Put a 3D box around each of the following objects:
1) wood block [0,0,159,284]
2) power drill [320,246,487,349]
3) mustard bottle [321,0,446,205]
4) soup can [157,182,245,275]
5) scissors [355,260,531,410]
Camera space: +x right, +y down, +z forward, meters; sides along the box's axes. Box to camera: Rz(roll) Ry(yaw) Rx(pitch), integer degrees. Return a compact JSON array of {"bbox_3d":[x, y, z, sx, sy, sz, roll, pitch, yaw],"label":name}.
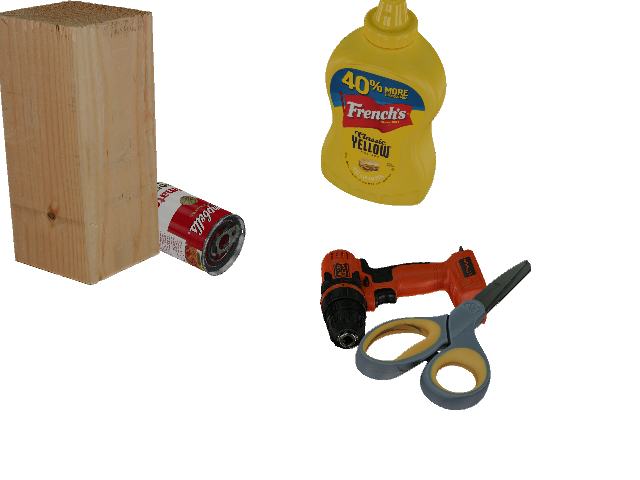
[{"bbox_3d":[-0.195,-0.082,0.867,0.091,0.206,0.090,15,25,29],"label":"wood block"},{"bbox_3d":[0.093,0.063,1.223,0.187,0.057,0.184,-1,28,-2],"label":"power drill"},{"bbox_3d":[0.051,-0.116,0.858,0.096,0.192,0.058,19,49,15],"label":"mustard bottle"},{"bbox_3d":[-0.139,-0.013,1.116,0.102,0.068,0.068,24,12,27],"label":"soup can"},{"bbox_3d":[0.113,0.063,0.738,0.201,0.016,0.096,-18,41,-36],"label":"scissors"}]
